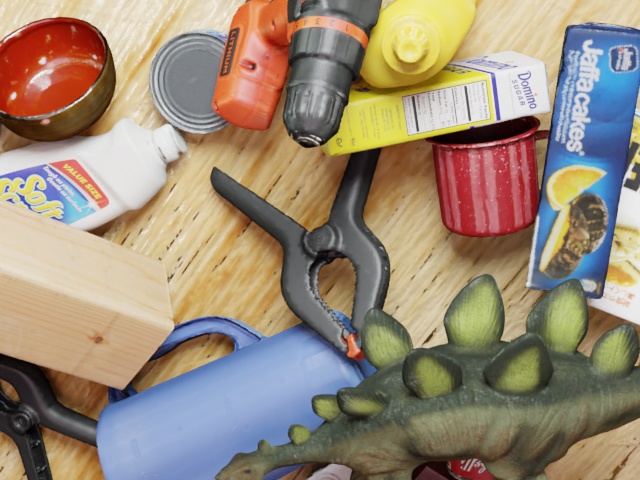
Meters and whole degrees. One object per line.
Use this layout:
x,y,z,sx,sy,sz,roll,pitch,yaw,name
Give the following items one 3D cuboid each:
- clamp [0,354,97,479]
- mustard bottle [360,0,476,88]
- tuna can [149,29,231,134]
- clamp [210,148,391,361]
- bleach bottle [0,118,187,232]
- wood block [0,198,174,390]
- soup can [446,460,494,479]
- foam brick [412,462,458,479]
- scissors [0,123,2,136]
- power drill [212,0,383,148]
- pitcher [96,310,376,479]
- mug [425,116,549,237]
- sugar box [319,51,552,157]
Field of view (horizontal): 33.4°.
-0.267,0.166,1.020,0.120,0.039,0.171,-30,101,14,clamp
0.070,-0.155,0.792,0.096,0.191,0.058,-31,101,16,mustard bottle
-0.099,-0.135,0.905,0.086,0.033,0.086,2,108,7,tuna can
-0.006,0.001,0.892,0.165,0.036,0.210,-14,73,17,clamp
-0.237,-0.048,0.938,0.251,0.068,0.102,-23,100,11,bleach bottle
-0.237,0.041,0.897,0.205,0.090,0.091,24,120,-32,wood block
0.143,0.154,0.945,0.068,0.068,0.102,-3,106,8,soup can
0.099,0.237,0.985,0.053,0.051,0.078,34,108,-2,foam brick
-0.346,-0.041,0.911,0.096,0.016,0.202,36,96,4,scissors
-0.019,-0.139,0.793,0.057,0.188,0.184,21,73,-23,power drill
-0.070,0.149,0.948,0.243,0.145,0.149,-27,122,11,pitcher
0.147,-0.056,0.871,0.117,0.093,0.081,-12,111,-6,mug
0.081,-0.109,0.836,0.176,0.093,0.048,-15,108,-4,sugar box
